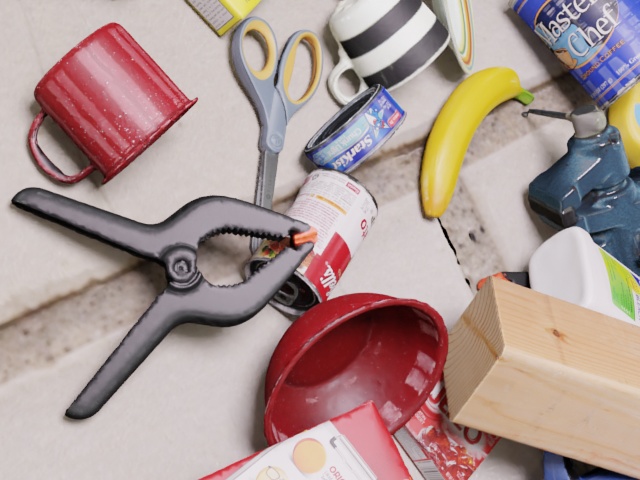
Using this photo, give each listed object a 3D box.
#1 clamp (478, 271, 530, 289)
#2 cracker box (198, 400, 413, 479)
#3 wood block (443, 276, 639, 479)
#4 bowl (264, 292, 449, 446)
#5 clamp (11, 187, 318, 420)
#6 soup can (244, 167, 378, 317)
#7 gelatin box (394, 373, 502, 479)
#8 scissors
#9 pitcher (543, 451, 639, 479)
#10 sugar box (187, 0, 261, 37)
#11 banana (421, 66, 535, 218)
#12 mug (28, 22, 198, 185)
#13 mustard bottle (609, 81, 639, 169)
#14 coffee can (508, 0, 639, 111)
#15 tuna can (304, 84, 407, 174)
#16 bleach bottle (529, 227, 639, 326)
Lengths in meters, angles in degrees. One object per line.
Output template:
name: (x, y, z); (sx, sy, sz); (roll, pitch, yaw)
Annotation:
clamp: (0.219, 0.078, 0.984); (0.171, 0.039, 0.120); (46, 48, -15)
cracker box: (-0.027, 0.229, 0.721); (0.213, 0.072, 0.164); (-21, 74, -20)
wood block: (0.213, 0.116, 0.864); (0.206, 0.090, 0.091); (19, 35, -13)
bowl: (0.017, 0.095, 0.808); (0.161, 0.055, 0.162); (-20, 134, -23)
clamp: (-0.107, 0.014, 0.755); (0.209, 0.036, 0.164); (-21, 88, -12)
soup can: (-0.006, 0.001, 0.839); (0.068, 0.069, 0.102); (43, 59, -17)
gelatin box: (0.102, 0.155, 0.893); (0.073, 0.030, 0.089); (-42, 102, -33)
scissors: (-0.051, -0.095, 0.861); (0.096, 0.016, 0.201); (34, 64, -29)
pitcher: (0.300, 0.232, 0.947); (0.242, 0.145, 0.149); (-17, 125, -38)
sugar box: (-0.106, -0.260, 0.853); (0.176, 0.048, 0.093); (46, 59, -17)
banana: (0.138, -0.104, 0.977); (0.069, 0.037, 0.197); (50, 57, -12)
mug: (-0.157, -0.092, 0.761); (0.117, 0.093, 0.081); (-41, 98, 3)
mustard bottle: (0.341, -0.131, 1.101); (0.096, 0.058, 0.191); (0, 78, -28)
coffee can: (0.266, -0.210, 1.026); (0.102, 0.103, 0.140); (-36, 83, -34)
tuna can: (0.028, -0.088, 0.872); (0.033, 0.086, 0.086); (48, 58, -12)
bleach bottle: (0.302, 0.087, 0.974); (0.250, 0.068, 0.102); (29, 40, -27)
